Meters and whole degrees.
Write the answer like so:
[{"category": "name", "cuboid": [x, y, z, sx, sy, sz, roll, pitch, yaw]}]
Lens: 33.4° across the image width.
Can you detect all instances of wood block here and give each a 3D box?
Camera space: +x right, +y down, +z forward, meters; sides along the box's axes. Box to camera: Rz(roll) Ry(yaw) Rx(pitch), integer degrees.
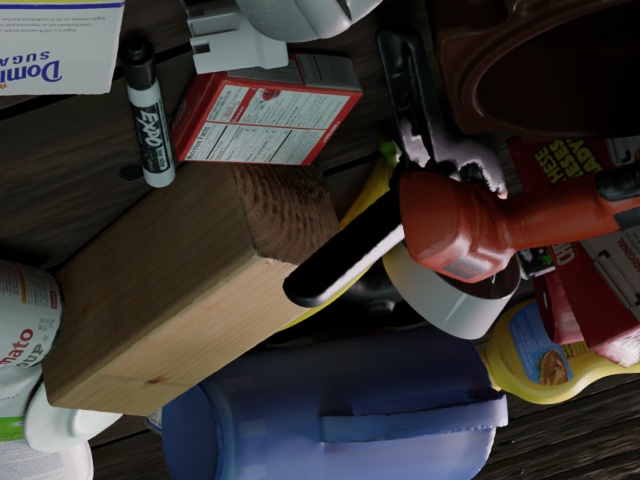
[{"category": "wood block", "cuboid": [-0.089, 0.031, 0.698, 0.206, 0.090, 0.090, -35, 147, 31]}]

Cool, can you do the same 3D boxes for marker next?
[{"category": "marker", "cuboid": [-0.095, -0.069, 0.592, 0.020, 0.020, 0.121, -12, 152, -8]}]

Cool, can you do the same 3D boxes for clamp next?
[{"category": "clamp", "cuboid": [0.065, -0.045, 0.651, 0.209, 0.036, 0.165, -8, 120, -55]}, {"category": "clamp", "cuboid": [0.033, 0.049, 0.849, 0.171, 0.039, 0.120, 5, 152, -22]}]

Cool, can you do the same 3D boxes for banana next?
[{"category": "banana", "cuboid": [0.012, 0.002, 0.733, 0.069, 0.037, 0.198, 13, 127, -34]}]

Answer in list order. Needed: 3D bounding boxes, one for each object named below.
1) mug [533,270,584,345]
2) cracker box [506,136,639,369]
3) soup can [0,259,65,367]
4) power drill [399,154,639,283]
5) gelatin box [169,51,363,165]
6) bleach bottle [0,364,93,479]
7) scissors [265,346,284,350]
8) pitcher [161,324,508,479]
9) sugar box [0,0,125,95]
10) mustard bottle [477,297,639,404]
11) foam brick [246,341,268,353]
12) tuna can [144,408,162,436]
[{"category": "mug", "cuboid": [0.222, 0.038, 0.884, 0.081, 0.093, 0.117, -12, -173, 2]}, {"category": "cracker box", "cuboid": [0.246, -0.038, 0.668, 0.214, 0.164, 0.072, -31, 146, 25]}, {"category": "soup can", "cuboid": [-0.222, 0.042, 0.674, 0.069, 0.068, 0.102, -34, 148, 30]}, {"category": "power drill", "cuboid": [0.141, -0.025, 0.564, 0.188, 0.057, 0.184, -11, 164, 26]}, {"category": "gelatin box", "cuboid": [-0.032, -0.075, 0.603, 0.089, 0.030, 0.073, 1, 149, -29]}, {"category": "bleach bottle", "cuboid": [-0.236, 0.136, 0.841, 0.102, 0.068, 0.251, -11, 148, -17]}, {"category": "scissors", "cuboid": [0.019, 0.095, 0.915, 0.096, 0.016, 0.201, -25, 160, 4]}, {"category": "pitcher", "cuboid": [0.013, 0.137, 0.813, 0.242, 0.145, 0.149, -2, 132, -35]}, {"category": "sugar box", "cuboid": [-0.125, -0.130, 0.444, 0.093, 0.048, 0.176, -4, 153, -21]}, {"category": "mustard bottle", "cuboid": [0.213, 0.094, 0.954, 0.192, 0.096, 0.058, -22, 152, 11]}, {"category": "foam brick", "cuboid": [-0.081, 0.103, 0.868, 0.051, 0.053, 0.078, -31, 148, 26]}, {"category": "tuna can", "cuboid": [-0.105, 0.154, 0.917, 0.086, 0.034, 0.086, 19, -179, 0]}]
